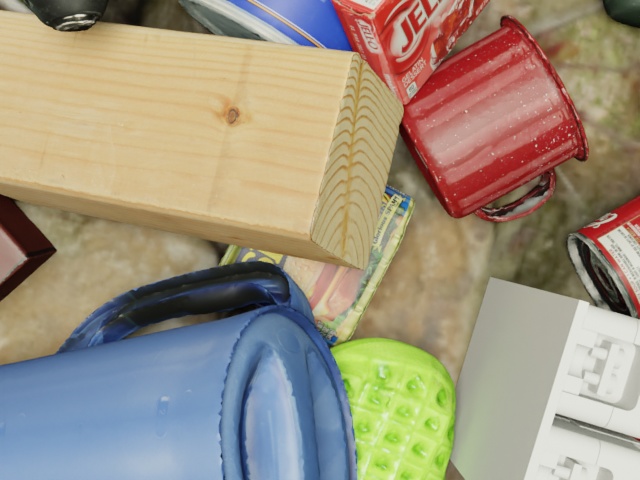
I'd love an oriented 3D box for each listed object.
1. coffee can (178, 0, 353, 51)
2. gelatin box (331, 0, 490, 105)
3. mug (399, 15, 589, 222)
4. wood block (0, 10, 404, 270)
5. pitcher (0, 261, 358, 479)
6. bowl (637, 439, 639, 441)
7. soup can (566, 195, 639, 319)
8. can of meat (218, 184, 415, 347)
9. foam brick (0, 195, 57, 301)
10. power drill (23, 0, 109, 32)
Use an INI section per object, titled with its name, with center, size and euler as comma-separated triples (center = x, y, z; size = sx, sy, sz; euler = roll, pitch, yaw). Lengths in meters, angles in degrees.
[coffee can]
center = 0.002, -0.163, 0.582
size = 0.103, 0.103, 0.140
euler = 31, 90, -3
[gelatin box]
center = 0.051, -0.126, 0.551
size = 0.030, 0.073, 0.089
euler = 30, 73, 31
[mug]
center = 0.095, -0.057, 0.602
size = 0.081, 0.093, 0.117
euler = -30, 129, 3
[wood block]
center = -0.075, -0.052, 0.547
size = 0.206, 0.090, 0.091
euler = 11, 83, 21
[pitcher]
center = -0.111, 0.105, 0.541
size = 0.243, 0.149, 0.145
euler = -10, 98, 25
[bowl]
center = 0.203, 0.104, 0.599
size = 0.161, 0.055, 0.162
euler = -9, 106, -32
[soup can]
center = 0.203, 0.001, 0.610
size = 0.102, 0.068, 0.068
euler = -30, 92, -2
[can of meat]
center = -0.004, 0.001, 0.609
size = 0.084, 0.057, 0.102
euler = 28, 90, -5
[foam brick]
center = -0.189, 0.006, 0.591
size = 0.053, 0.078, 0.051
euler = -42, 94, -1
[power drill]
center = -0.127, -0.182, 0.534
size = 0.057, 0.187, 0.184
euler = -10, 90, -3
